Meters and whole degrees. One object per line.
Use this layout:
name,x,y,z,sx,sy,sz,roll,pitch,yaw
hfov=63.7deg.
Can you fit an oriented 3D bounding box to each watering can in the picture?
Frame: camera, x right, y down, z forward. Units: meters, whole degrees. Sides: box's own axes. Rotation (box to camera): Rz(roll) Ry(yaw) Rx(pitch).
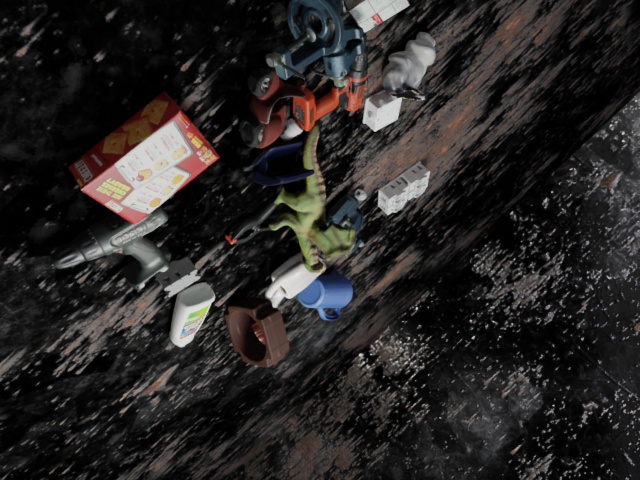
watering can,-0.089,0.128,1.692,0.226,0.105,0.342,-38,170,-14

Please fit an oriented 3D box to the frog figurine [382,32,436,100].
frog figurine,0.217,-0.430,1.258,0.137,0.123,0.159,3,94,-46

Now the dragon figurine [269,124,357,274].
dragon figurine,0.004,-0.066,1.303,0.124,0.245,0.401,-32,154,-42
